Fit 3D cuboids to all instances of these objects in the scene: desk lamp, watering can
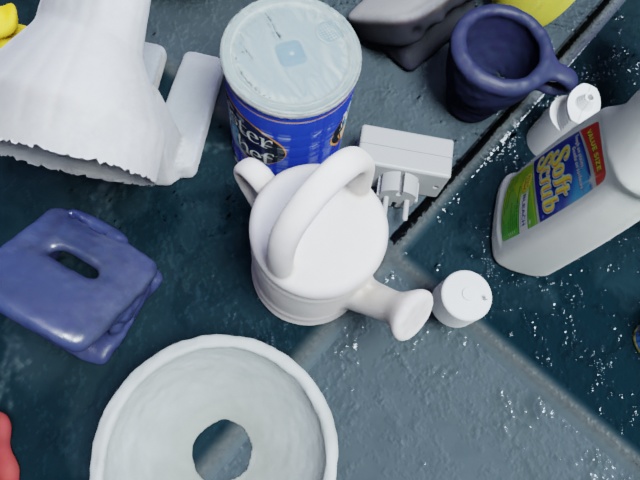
[{"bbox_3d":[-0.153,-0.116,0.426,0.118,0.213,0.203,11,71,-2],"label":"desk lamp"},{"bbox_3d":[0.005,0.000,0.414,0.173,0.194,0.101,22,71,2],"label":"watering can"}]

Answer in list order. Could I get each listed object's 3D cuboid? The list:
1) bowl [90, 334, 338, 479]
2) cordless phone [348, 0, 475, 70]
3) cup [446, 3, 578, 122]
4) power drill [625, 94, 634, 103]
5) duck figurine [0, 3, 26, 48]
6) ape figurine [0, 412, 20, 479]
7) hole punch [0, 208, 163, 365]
[{"bbox_3d":[-0.073,0.157,0.419,0.167,0.074,0.167,2,72,-5],"label":"bowl"},{"bbox_3d":[0.106,-0.258,0.512,0.094,0.185,0.148,42,73,8],"label":"cordless phone"},{"bbox_3d":[0.166,-0.148,0.530,0.117,0.095,0.092,22,71,2],"label":"cup"},{"bbox_3d":[0.297,-0.096,0.467,0.075,0.208,0.229,6,72,-3],"label":"power drill"},{"bbox_3d":[-0.304,-0.178,0.499,0.104,0.086,0.077,-13,74,-9],"label":"duck figurine"},{"bbox_3d":[-0.251,0.154,0.393,0.076,0.092,0.078,22,71,2],"label":"ape figurine"},{"bbox_3d":[-0.191,0.028,0.440,0.108,0.091,0.101,29,72,4],"label":"hole punch"}]
